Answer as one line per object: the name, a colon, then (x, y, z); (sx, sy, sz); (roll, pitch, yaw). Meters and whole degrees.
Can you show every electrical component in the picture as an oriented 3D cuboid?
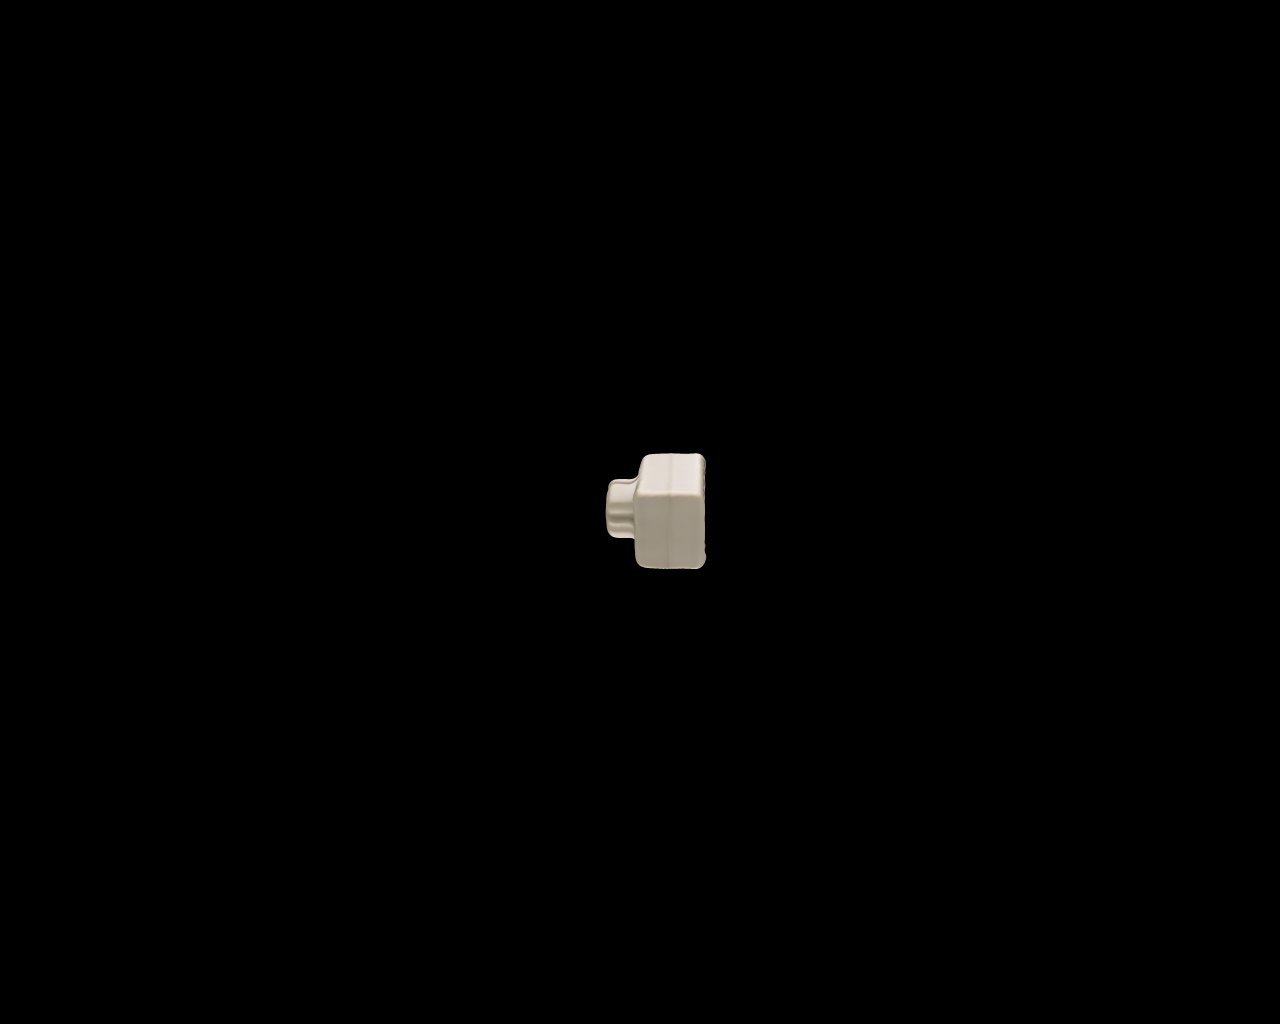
electrical component: (0.001, -0.003, 0.650); (0.076, 0.047, 0.083); (1, 20, 3)
